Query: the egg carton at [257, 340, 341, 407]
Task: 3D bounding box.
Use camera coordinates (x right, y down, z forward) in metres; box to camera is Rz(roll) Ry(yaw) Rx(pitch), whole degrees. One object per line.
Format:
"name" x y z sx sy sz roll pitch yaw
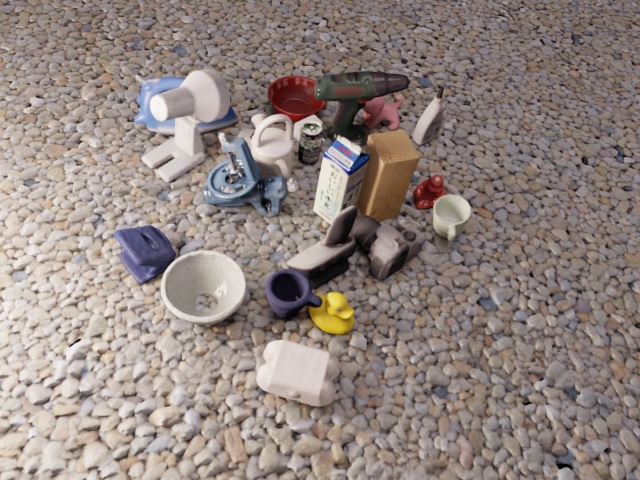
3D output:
"egg carton" -0.040 0.252 1.079 0.150 0.069 0.107 14 53 2

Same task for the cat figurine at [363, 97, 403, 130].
"cat figurine" 0.160 -0.359 1.532 0.128 0.118 0.067 -2 54 -10

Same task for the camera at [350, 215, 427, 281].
"camera" 0.145 -0.006 1.279 0.143 0.101 0.136 -33 65 -28

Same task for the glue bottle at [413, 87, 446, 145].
"glue bottle" 0.296 -0.329 1.497 0.078 0.173 0.037 -28 62 -26

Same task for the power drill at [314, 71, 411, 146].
"power drill" 0.095 -0.340 1.451 0.230 0.208 0.075 3 53 -7

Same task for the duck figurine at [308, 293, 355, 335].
"duck figurine" 0.026 0.137 1.164 0.104 0.086 0.078 33 56 15

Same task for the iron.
"iron" -0.332 -0.353 1.435 0.258 0.141 0.118 -2 54 -10

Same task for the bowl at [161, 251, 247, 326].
"bowl" -0.232 0.108 1.152 0.167 0.075 0.167 4 53 -6

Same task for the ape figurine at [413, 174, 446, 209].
"ape figurine" 0.273 -0.123 1.391 0.077 0.092 0.076 25 54 10

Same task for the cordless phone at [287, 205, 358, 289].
"cordless phone" 0.011 0.004 1.198 0.148 0.185 0.094 -34 65 -28

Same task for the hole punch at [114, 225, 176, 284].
"hole punch" -0.361 0.016 1.189 0.101 0.091 0.108 -33 64 -28

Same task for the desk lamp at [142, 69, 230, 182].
"desk lamp" -0.313 -0.275 1.335 0.117 0.213 0.204 37 57 18

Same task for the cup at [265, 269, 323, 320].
"cup" -0.053 0.123 1.156 0.117 0.095 0.092 20 53 6

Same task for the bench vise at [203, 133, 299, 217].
"bench vise" -0.154 -0.154 1.267 0.208 0.220 0.121 -9 55 -15

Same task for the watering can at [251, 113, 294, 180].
"watering can" -0.116 -0.221 1.339 0.172 0.194 0.101 40 58 20
